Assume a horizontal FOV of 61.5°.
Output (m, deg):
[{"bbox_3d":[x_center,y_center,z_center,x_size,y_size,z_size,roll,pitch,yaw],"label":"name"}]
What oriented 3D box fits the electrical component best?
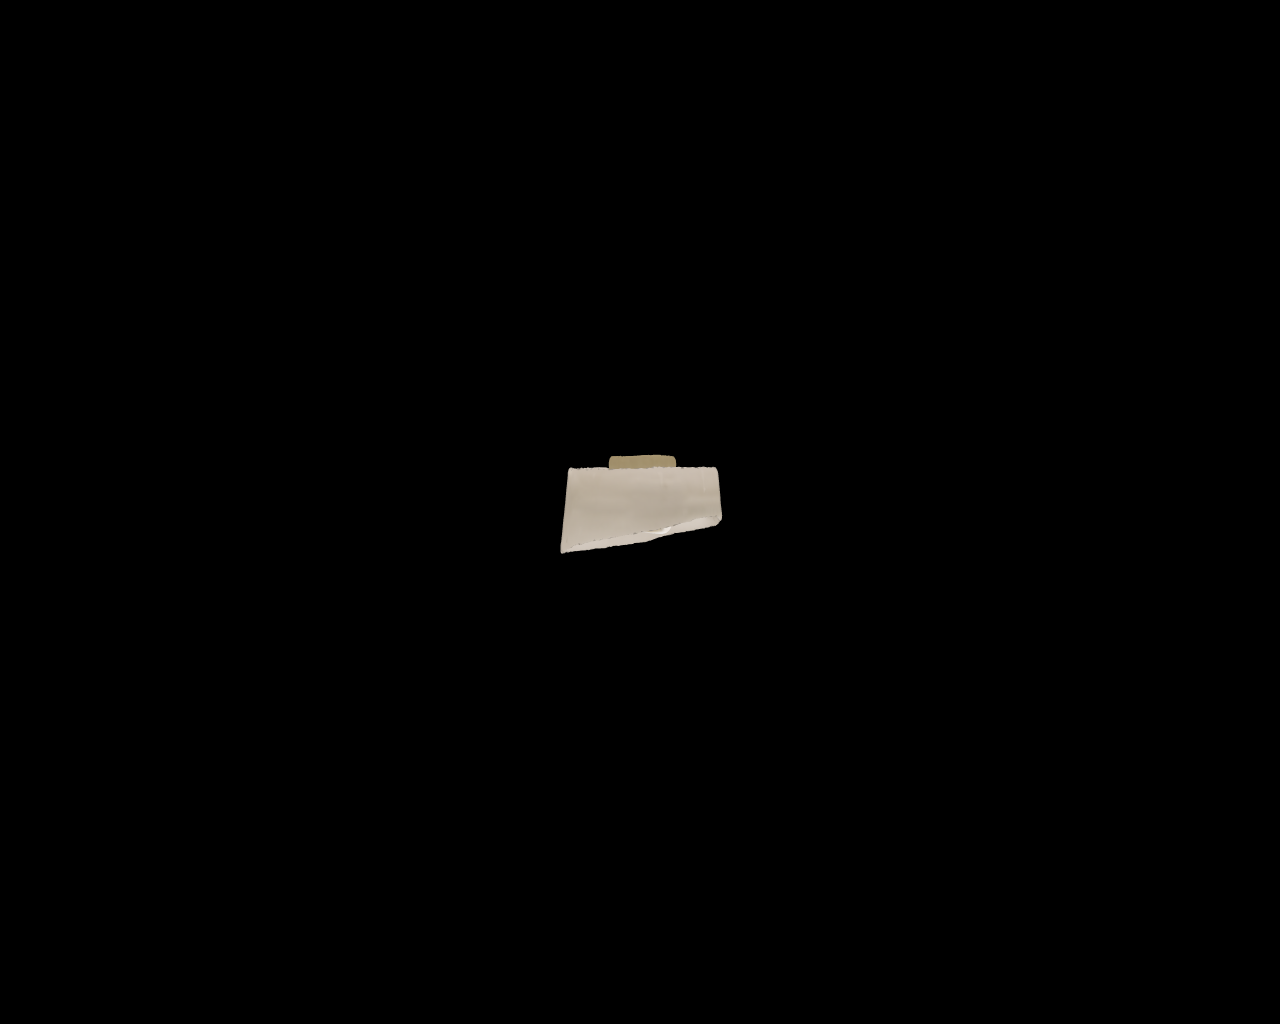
[{"bbox_3d":[0.001,-0.003,0.650,0.099,0.064,0.099,0,2,0],"label":"electrical component"}]
